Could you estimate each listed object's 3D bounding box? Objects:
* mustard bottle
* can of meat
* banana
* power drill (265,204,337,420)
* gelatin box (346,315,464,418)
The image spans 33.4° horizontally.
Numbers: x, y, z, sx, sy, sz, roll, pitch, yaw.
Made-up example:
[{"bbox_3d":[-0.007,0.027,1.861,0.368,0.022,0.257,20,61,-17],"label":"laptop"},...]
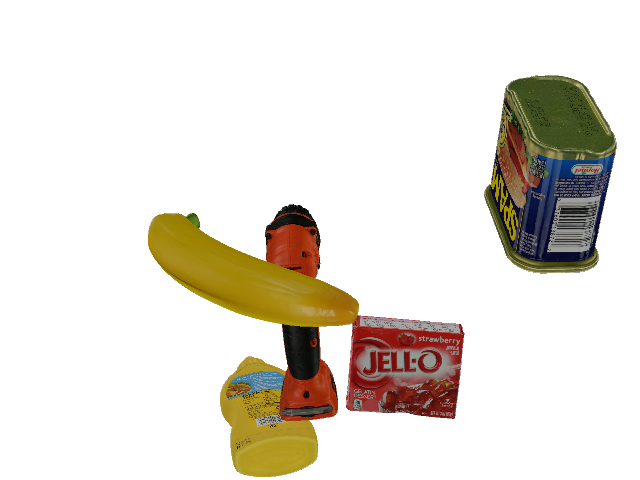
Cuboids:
[{"bbox_3d":[-0.068,0.196,1.256,0.096,0.058,0.192,-9,29,-10],"label":"mustard bottle"},{"bbox_3d":[0.140,-0.043,0.657,0.057,0.084,0.102,-1,35,-5],"label":"can of meat"},{"bbox_3d":[-0.060,0.015,0.700,0.069,0.037,0.198,-20,32,-33],"label":"banana"},{"bbox_3d":[-0.021,0.067,1.041,0.057,0.188,0.184,-6,16,3],"label":"power drill"},{"bbox_3d":[0.067,0.102,0.858,0.089,0.073,0.030,5,14,2],"label":"gelatin box"}]
